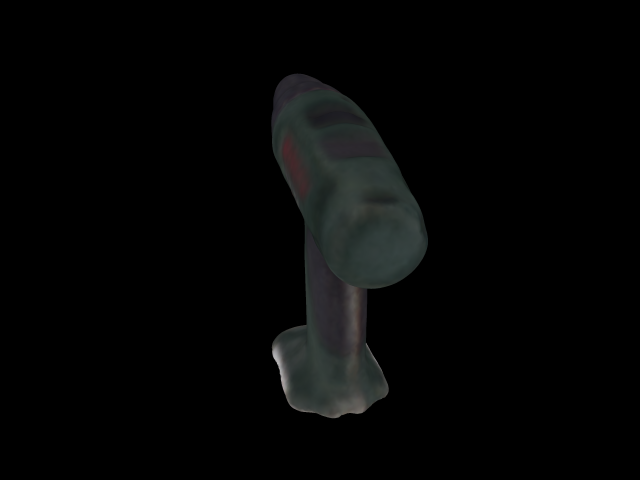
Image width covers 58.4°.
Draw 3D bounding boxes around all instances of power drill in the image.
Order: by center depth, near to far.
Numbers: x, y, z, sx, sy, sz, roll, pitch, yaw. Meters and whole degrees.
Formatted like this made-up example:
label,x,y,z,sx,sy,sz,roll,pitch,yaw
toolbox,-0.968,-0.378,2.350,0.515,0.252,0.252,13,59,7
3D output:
label,x,y,z,sx,sy,sz,roll,pitch,yaw
power drill,0.004,0.001,0.400,0.076,0.208,0.229,-6,23,-14
